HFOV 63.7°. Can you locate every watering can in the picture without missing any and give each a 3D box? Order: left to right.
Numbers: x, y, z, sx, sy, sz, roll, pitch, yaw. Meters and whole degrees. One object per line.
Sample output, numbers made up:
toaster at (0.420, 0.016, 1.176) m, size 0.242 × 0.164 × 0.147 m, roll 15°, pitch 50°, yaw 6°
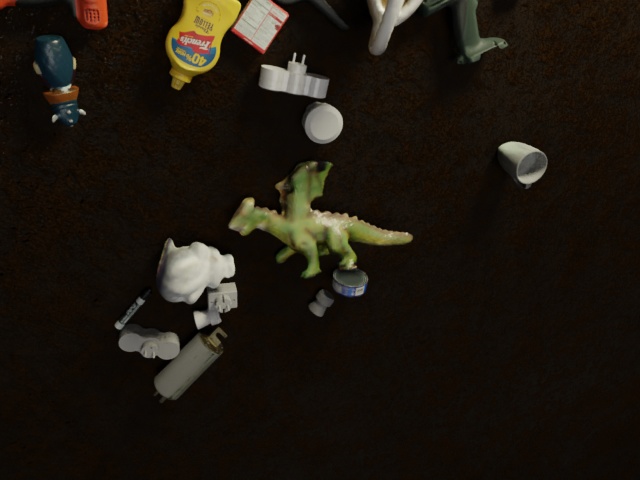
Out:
watering can at (0.149, -0.494, 0.890) m, size 0.104 × 0.228 × 0.342 m, roll 16°, pitch 111°, yaw -6°

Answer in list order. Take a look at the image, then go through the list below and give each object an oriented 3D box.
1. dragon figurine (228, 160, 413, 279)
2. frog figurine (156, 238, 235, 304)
dragon figurine at (0.003, -0.057, 1.141) m, size 0.411 × 0.124 × 0.239 m, roll -14°, pitch 112°, yaw -12°
frog figurine at (-0.266, 0.073, 1.109) m, size 0.159 × 0.123 × 0.137 m, roll 12°, pitch 94°, yaw -10°
